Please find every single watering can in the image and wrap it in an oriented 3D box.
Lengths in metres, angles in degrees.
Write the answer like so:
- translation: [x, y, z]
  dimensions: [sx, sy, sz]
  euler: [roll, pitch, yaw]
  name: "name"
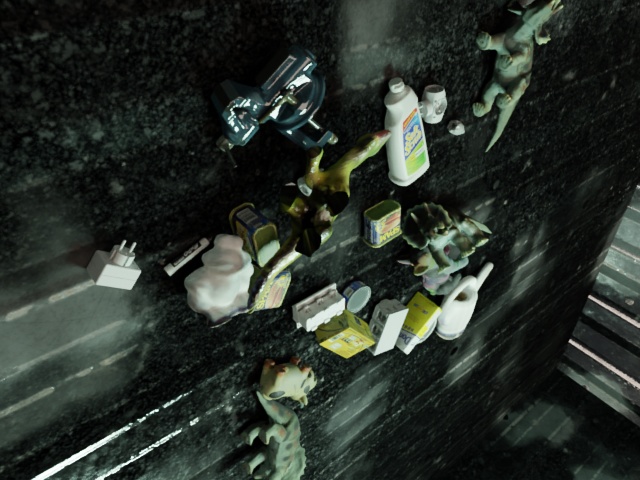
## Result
- translation: [0.498, 0.212, 1.792]
  dimensions: [0.105, 0.351, 0.219]
  euler: [31, -54, 31]
  name: "watering can"

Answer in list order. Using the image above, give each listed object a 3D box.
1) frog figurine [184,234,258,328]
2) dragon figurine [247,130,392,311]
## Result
- translation: [-0.193, 0.066, 0.984]
  dimensions: [0.123, 0.138, 0.158]
  euler: [19, -58, 64]
  name: "frog figurine"
- translation: [0.003, -0.051, 1.004]
  dimensions: [0.123, 0.243, 0.407]
  euler: [37, -78, 13]
  name: "dragon figurine"
